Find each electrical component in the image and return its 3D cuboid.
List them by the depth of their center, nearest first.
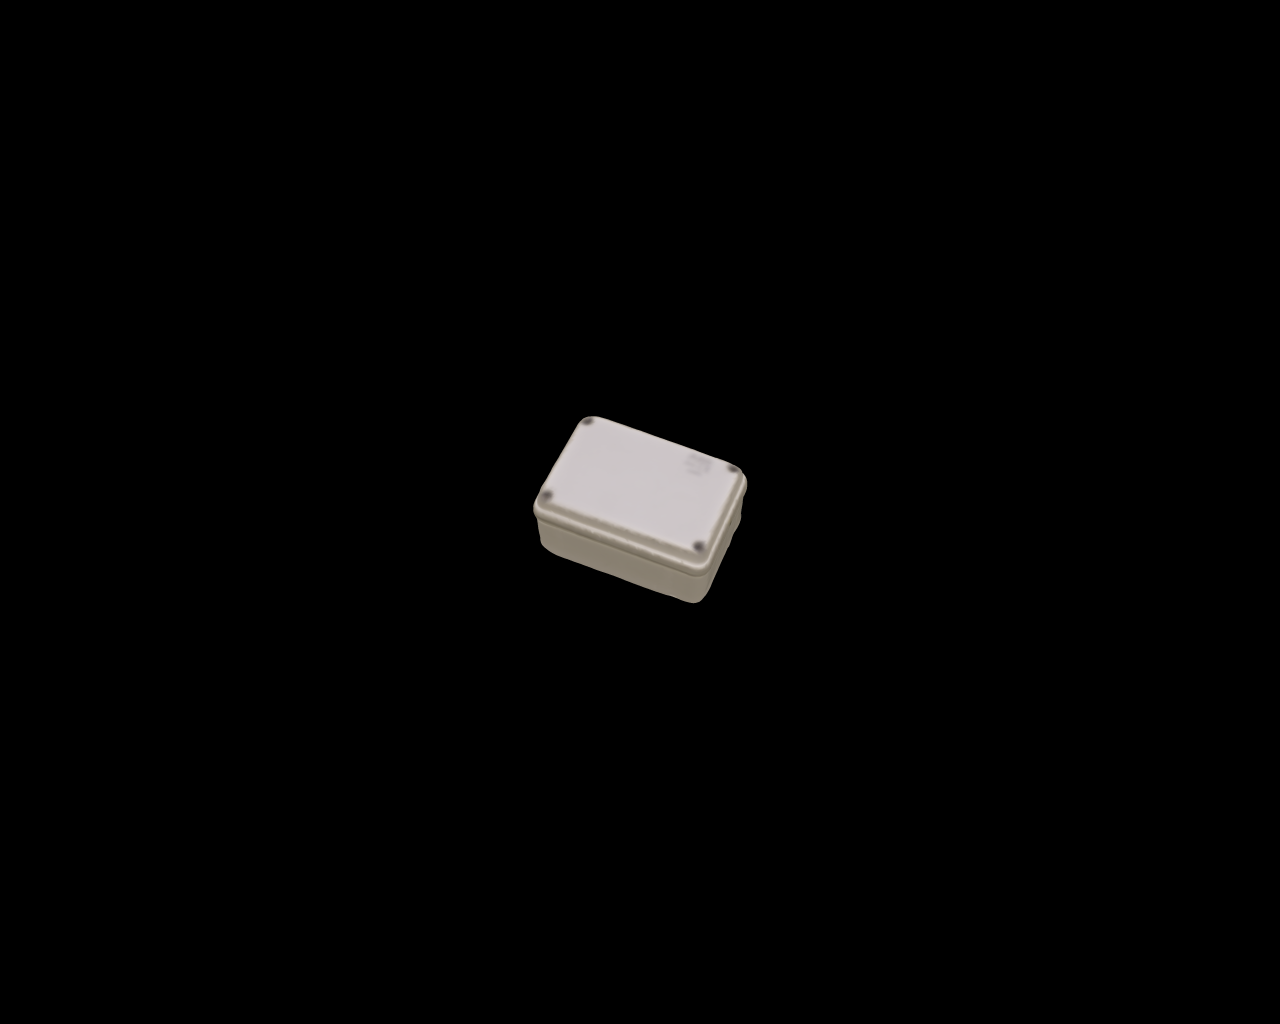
[{"bbox_3d":[0.001,-0.003,0.650,0.113,0.078,0.057,20,-31,13],"label":"electrical component"}]
